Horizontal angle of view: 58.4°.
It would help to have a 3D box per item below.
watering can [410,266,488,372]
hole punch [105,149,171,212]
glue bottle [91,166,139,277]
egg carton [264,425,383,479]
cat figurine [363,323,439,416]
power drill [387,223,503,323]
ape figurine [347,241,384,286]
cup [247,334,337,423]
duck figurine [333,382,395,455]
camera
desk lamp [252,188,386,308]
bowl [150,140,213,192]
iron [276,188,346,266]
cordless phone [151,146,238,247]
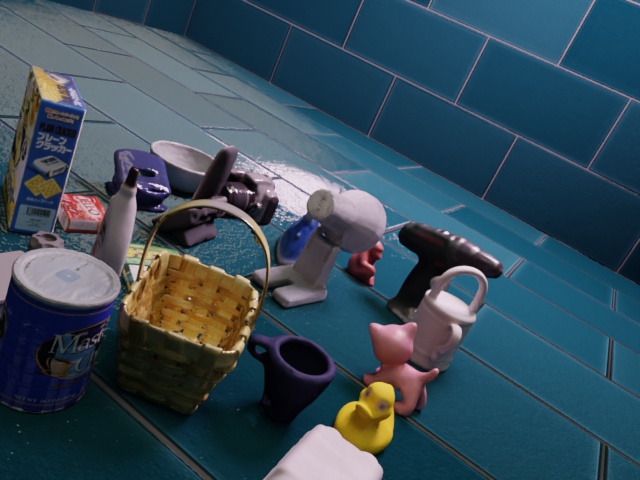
[{"bbox_3d":[0.224,0.127,1.028,0.101,0.194,0.172,13,24,-30],"label":"watering can"},{"bbox_3d":[-0.345,-0.116,1.111,0.109,0.091,0.100,6,28,-42],"label":"hole punch"},{"bbox_3d":[-0.295,-0.030,0.840,0.037,0.173,0.078,9,25,-36],"label":"glue bottle"},{"bbox_3d":[0.002,0.266,0.609,0.107,0.069,0.151,31,21,16],"label":"egg carton"},{"bbox_3d":[0.124,0.185,0.880,0.127,0.117,0.067,37,23,28],"label":"cat figurine"},{"bbox_3d":[0.229,0.076,1.138,0.076,0.208,0.228,2,30,-46],"label":"power drill"},{"bbox_3d":[0.107,0.042,1.248,0.076,0.092,0.078,32,21,17],"label":"ape figurine"},{"bbox_3d":[-0.050,0.178,0.729,0.117,0.095,0.092,26,20,1],"label":"cup"},{"bbox_3d":[0.071,0.227,0.761,0.077,0.086,0.105,36,23,28],"label":"duck figurine"},{"bbox_3d":[-0.178,-0.110,1.277,0.142,0.101,0.137,38,24,32],"label":"camera"},{"bbox_3d":[0.010,0.004,1.053,0.117,0.213,0.204,36,23,28],"label":"desk lamp"},{"bbox_3d":[-0.303,-0.153,1.275,0.167,0.074,0.167,22,20,-8],"label":"bowl"},{"bbox_3d":[-0.008,-0.033,1.227,0.118,0.141,0.259,29,21,10],"label":"iron"},{"bbox_3d":[-0.221,-0.092,1.060,0.094,0.185,0.148,28,20,8],"label":"cordless phone"}]
